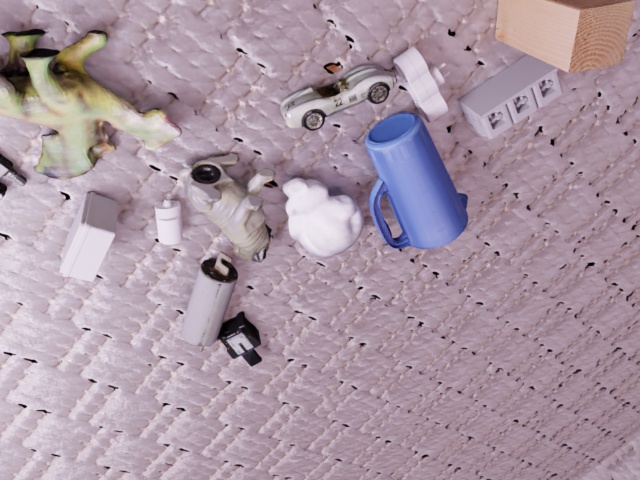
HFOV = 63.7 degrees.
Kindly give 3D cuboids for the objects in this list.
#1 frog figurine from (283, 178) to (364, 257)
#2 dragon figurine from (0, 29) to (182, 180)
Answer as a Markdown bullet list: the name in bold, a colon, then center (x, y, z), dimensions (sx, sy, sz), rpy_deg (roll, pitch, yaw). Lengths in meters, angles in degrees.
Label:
- **frog figurine**: center (0.003, -0.048, 0.949), dimensions (0.137, 0.126, 0.156), rpy_deg (-14, 140, 17)
- **dragon figurine**: center (-0.414, -0.180, 0.756), dimensions (0.410, 0.125, 0.237), rpy_deg (-3, 132, -4)
